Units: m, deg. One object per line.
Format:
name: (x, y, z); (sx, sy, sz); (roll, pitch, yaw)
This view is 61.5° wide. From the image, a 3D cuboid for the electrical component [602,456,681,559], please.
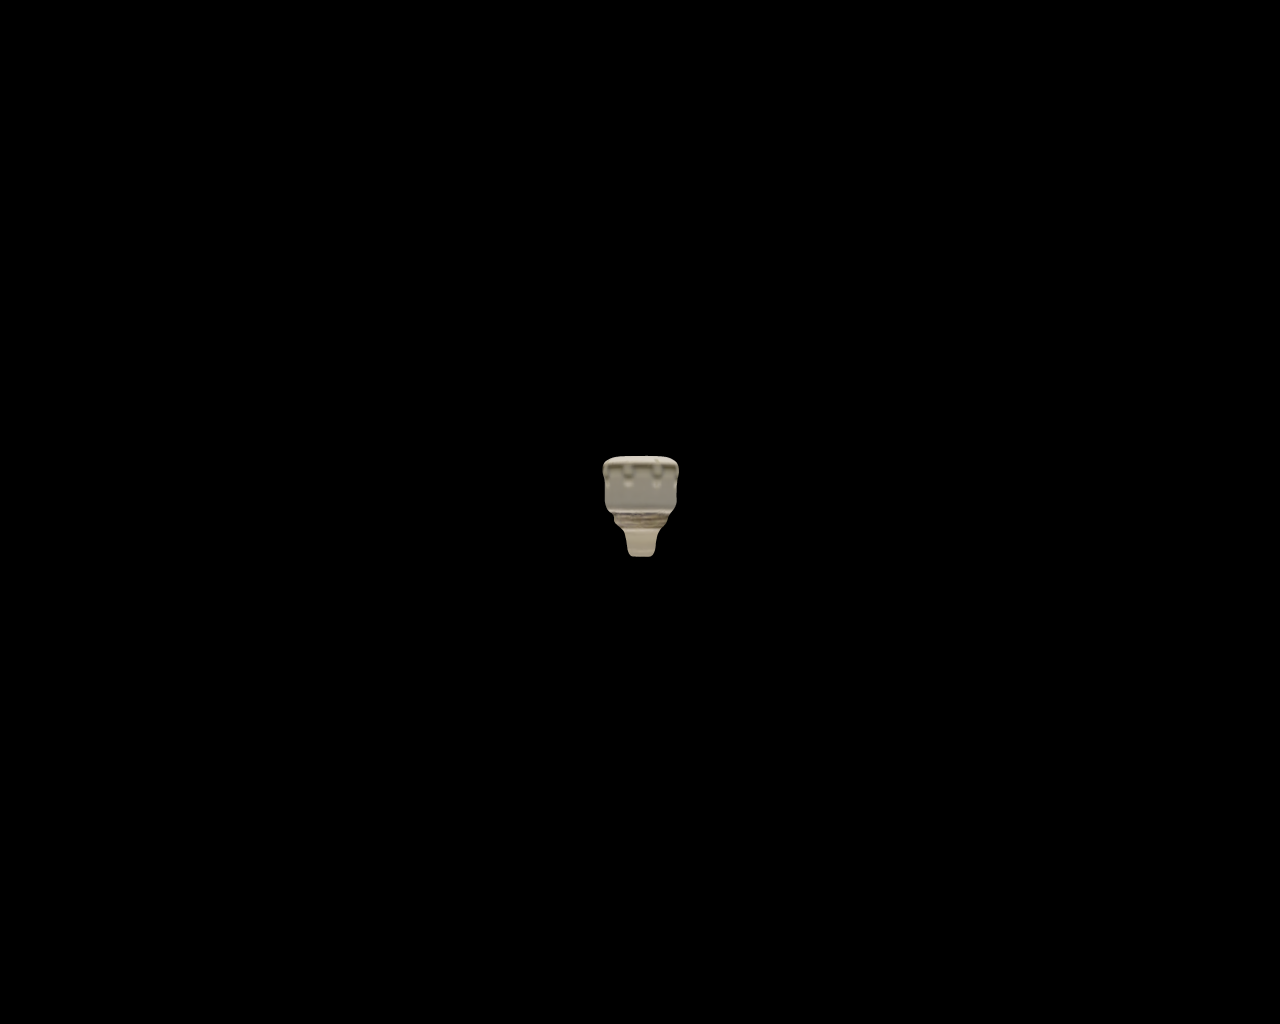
electrical component: (0.001, -0.003, 0.650); (0.048, 0.062, 0.048); (0, 0, 0)
